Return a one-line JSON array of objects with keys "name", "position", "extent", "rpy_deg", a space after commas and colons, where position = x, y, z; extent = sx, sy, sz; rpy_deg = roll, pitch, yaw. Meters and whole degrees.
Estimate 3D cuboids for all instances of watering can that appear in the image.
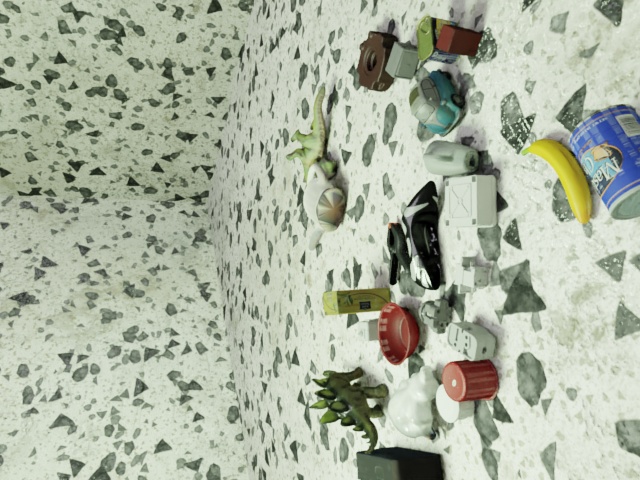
[{"name": "watering can", "position": [0.005, -0.091, 1.801], "extent": [0.227, 0.104, 0.342], "rpy_deg": [-137, 43, -60]}]

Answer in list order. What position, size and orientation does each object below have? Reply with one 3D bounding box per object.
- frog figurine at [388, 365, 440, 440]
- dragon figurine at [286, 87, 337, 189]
[{"name": "frog figurine", "position": [0.227, 0.383, 1.228], "extent": [0.140, 0.123, 0.156], "rpy_deg": [-91, 2, -60]}, {"name": "dragon figurine", "position": [0.001, -0.320, 1.863], "extent": [0.247, 0.123, 0.401], "rpy_deg": [54, 142, 29]}]
